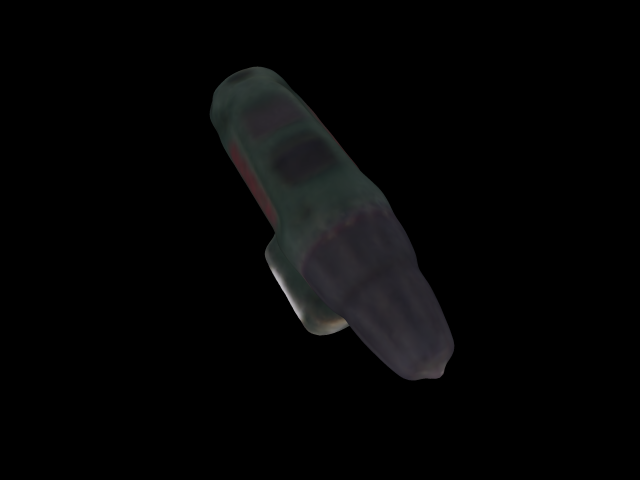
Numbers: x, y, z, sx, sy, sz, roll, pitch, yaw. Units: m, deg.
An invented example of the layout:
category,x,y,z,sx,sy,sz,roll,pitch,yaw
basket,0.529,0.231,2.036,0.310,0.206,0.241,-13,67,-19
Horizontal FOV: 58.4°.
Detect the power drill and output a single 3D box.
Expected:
category,x,y,z,sx,sy,sz,roll,pitch,yaw
power drill,0.004,0.001,0.400,0.076,0.208,0.229,-30,74,-9
